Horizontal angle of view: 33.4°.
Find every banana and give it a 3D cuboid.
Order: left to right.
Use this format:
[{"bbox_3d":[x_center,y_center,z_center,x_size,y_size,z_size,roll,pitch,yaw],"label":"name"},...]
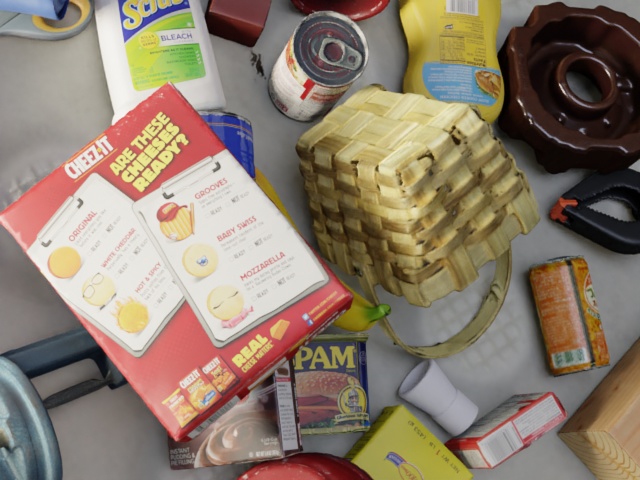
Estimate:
[{"bbox_3d":[-0.010,0.017,0.919,0.037,0.070,0.198,-17,51,-43],"label":"banana"}]

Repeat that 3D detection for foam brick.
[{"bbox_3d":[-0.071,-0.224,0.971,0.053,0.051,0.078,17,74,-12],"label":"foam brick"}]

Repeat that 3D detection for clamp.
[{"bbox_3d":[0.328,-0.021,1.029,0.209,0.036,0.164,-6,61,-14],"label":"clamp"}]

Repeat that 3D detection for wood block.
[{"bbox_3d":[0.330,0.136,0.982,0.206,0.090,0.091,-43,93,-19],"label":"wood block"}]

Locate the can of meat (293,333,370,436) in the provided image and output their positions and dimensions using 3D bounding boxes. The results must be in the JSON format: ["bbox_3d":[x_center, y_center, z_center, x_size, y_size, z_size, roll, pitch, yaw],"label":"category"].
[{"bbox_3d":[-0.008,0.124,0.910,0.102,0.057,0.084,0,80,-15],"label":"can of meat"}]

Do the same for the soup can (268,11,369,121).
[{"bbox_3d":[-0.004,-0.151,0.946,0.068,0.102,0.068,3,77,-15],"label":"soup can"}]

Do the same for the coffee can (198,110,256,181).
[{"bbox_3d":[-0.102,-0.026,0.892,0.102,0.103,0.140,-3,79,-16],"label":"coffee can"}]

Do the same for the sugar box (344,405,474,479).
[{"bbox_3d":[0.039,0.235,0.904,0.093,0.048,0.176,44,70,-3],"label":"sugar box"}]

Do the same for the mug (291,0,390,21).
[{"bbox_3d":[0.021,-0.263,0.973,0.093,0.117,0.081,4,72,-2],"label":"mug"}]

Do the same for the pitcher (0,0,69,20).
[{"bbox_3d":[-0.321,-0.253,0.854,0.242,0.149,0.145,4,72,-6],"label":"pitcher"}]

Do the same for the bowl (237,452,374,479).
[{"bbox_3d":[-0.025,0.228,0.837,0.162,0.055,0.162,-10,50,12],"label":"bowl"}]

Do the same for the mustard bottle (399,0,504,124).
[{"bbox_3d":[0.125,-0.155,1.005,0.096,0.058,0.191,3,77,-19],"label":"mustard bottle"}]

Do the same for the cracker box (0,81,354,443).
[{"bbox_3d":[-0.104,0.018,0.795,0.164,0.072,0.214,-40,80,-8],"label":"cracker box"}]

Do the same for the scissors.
[{"bbox_3d":[-0.276,-0.171,0.921,0.096,0.016,0.201,35,71,-1],"label":"scissors"}]

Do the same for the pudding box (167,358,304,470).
[{"bbox_3d":[-0.073,0.136,0.867,0.114,0.039,0.090,-12,79,25],"label":"pudding box"}]

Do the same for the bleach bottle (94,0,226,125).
[{"bbox_3d":[-0.161,-0.217,0.940,0.102,0.068,0.251,-13,80,-19],"label":"bleach bottle"}]

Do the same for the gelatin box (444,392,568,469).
[{"bbox_3d":[0.163,0.168,0.938,0.089,0.073,0.030,-29,88,-20],"label":"gelatin box"}]
